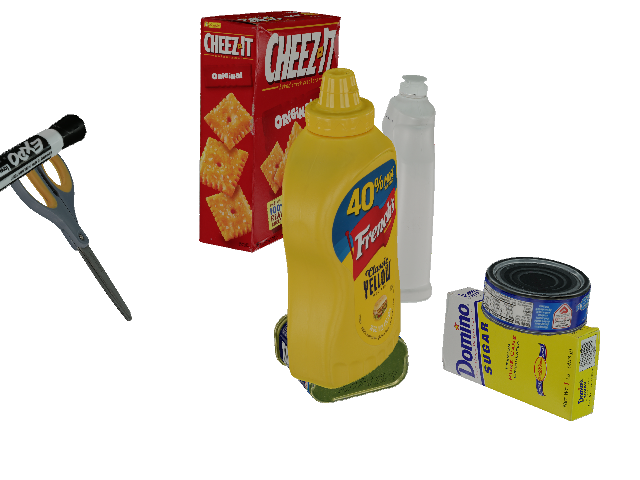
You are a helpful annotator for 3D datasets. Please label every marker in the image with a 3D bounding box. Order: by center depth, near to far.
[{"bbox_3d":[-0.182,-0.049,0.650,0.020,0.020,0.121,0,26,27],"label":"marker"}]

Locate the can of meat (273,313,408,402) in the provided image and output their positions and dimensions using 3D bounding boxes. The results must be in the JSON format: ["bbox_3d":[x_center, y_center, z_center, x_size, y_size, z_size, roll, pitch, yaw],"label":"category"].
[{"bbox_3d":[0.019,0.101,0.979,0.102,0.057,0.084,-12,26,-20],"label":"can of meat"}]

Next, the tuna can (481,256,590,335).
[{"bbox_3d":[0.175,0.044,0.866,0.086,0.034,0.086,2,21,-1],"label":"tuna can"}]

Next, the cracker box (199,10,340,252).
[{"bbox_3d":[-0.047,-0.112,1.046,0.072,0.214,0.163,12,18,26],"label":"cracker box"}]

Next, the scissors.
[{"bbox_3d":[-0.244,-0.017,1.076,0.016,0.201,0.096,-27,26,23],"label":"scissors"}]

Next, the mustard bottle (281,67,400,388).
[{"bbox_3d":[0.014,-0.012,0.658,0.058,0.192,0.096,14,30,31],"label":"mustard bottle"}]

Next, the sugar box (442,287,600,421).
[{"bbox_3d":[0.207,0.116,1.125,0.048,0.093,0.177,-11,19,-42],"label":"sugar box"}]

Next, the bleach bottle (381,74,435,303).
[{"bbox_3d":[0.098,-0.062,1.223,0.068,0.251,0.103,-2,23,-16],"label":"bleach bottle"}]
